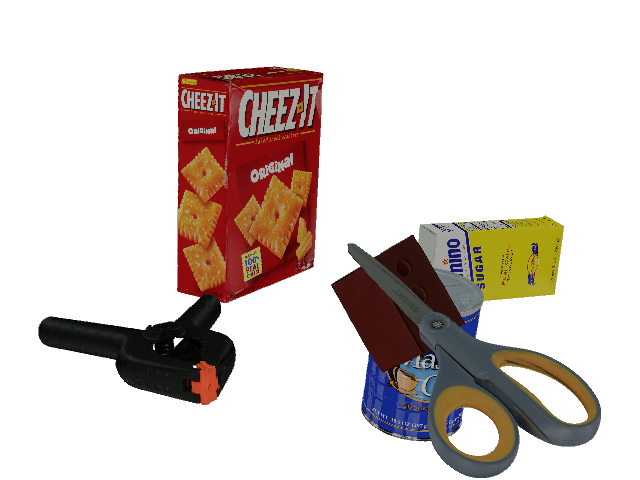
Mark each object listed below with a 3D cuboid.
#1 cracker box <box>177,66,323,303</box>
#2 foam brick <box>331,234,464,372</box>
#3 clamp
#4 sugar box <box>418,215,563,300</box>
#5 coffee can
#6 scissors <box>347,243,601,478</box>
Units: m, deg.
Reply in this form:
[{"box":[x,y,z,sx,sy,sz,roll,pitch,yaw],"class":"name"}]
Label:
[{"box":[-0.067,-0.061,1.067,0.072,0.214,0.163,12,17,30],"class":"cracker box"},{"box":[0.056,0.047,0.778,0.052,0.078,0.051,-29,-3,-43],"class":"foam brick"},{"box":[-0.120,0.084,0.877,0.164,0.036,0.210,-11,16,-32],"class":"clamp"},{"box":[0.202,0.024,1.279,0.176,0.093,0.048,-5,20,-23],"class":"sugar box"},{"box":[0.098,0.109,1.045,0.103,0.140,0.103,5,22,-2],"class":"coffee can"},{"box":[0.058,0.064,0.591,0.202,0.016,0.096,29,50,36],"class":"scissors"}]
